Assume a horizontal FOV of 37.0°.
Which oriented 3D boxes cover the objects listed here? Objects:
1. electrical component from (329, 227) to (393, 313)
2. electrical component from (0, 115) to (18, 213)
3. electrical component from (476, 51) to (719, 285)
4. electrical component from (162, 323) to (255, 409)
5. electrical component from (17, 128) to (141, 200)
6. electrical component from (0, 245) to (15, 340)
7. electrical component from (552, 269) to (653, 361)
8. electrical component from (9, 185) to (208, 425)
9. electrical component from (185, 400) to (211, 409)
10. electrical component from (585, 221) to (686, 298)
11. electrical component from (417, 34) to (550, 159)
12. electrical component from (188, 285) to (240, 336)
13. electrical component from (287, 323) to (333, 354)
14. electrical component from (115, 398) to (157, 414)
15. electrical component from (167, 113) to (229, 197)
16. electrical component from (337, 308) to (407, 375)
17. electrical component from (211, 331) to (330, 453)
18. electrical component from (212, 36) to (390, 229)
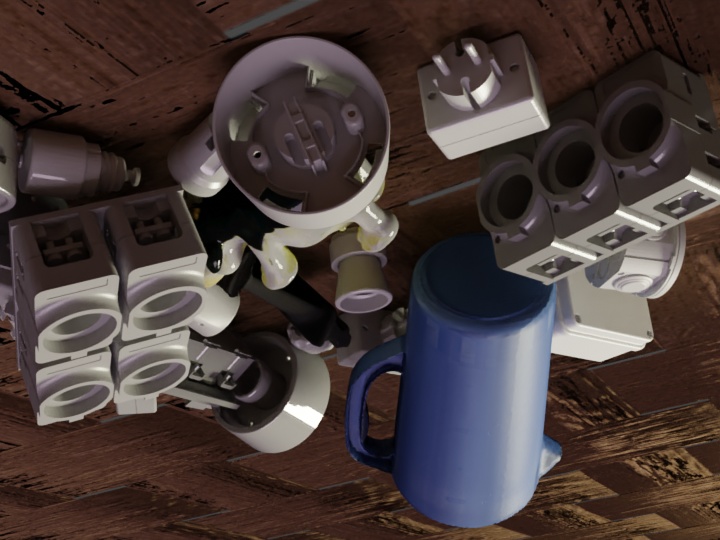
[{"bbox_3d":[0.000,0.000,0.836,0.045,0.055,0.045,-6,156,-3],"label":"electrical component"},{"bbox_3d":[-0.250,-0.061,0.627,0.095,0.059,0.054,-15,155,17],"label":"electrical component"},{"bbox_3d":[0.152,-0.063,0.697,0.062,0.089,0.150,15,147,-40],"label":"electrical component"},{"bbox_3d":[-0.154,0.071,0.932,0.063,0.078,0.121,-48,142,13],"label":"electrical component"},{"bbox_3d":[-0.176,-0.063,0.667,0.078,0.040,0.040,7,152,-29],"label":"electrical component"},{"bbox_3d":[-0.234,0.024,0.813,0.063,0.078,0.121,16,155,3],"label":"electrical component"},{"bbox_3d":[0.193,0.030,0.928,0.113,0.078,0.057,12,152,-37],"label":"electrical component"},{"bbox_3d":[-0.167,0.032,0.708,0.105,0.060,0.186,-15,154,-24],"label":"electrical component"},{"bbox_3d":[-0.139,0.117,1.069,0.055,0.048,0.066,15,149,-26],"label":"electrical component"},{"bbox_3d":[0.208,-0.020,0.821,0.051,0.080,0.080,6,153,-16],"label":"electrical component"},{"bbox_3d":[0.066,-0.109,0.624,0.066,0.047,0.077,-16,154,19],"label":"electrical component"},{"bbox_3d":[-0.144,0.011,0.825,0.079,0.043,0.077,7,151,50],"label":"electrical component"},{"bbox_3d":[-0.041,0.061,0.984,0.035,0.035,0.061,-15,157,17],"label":"electrical component"},{"bbox_3d":[-0.230,0.101,1.005,0.076,0.047,0.083,-2,155,-11],"label":"electrical component"},{"bbox_3d":[-0.092,-0.074,0.669,0.040,0.040,0.046,13,144,-37],"label":"electrical component"},{"bbox_3d":[0.032,0.058,0.979,0.083,0.047,0.076,12,149,-33],"label":"electrical component"},{"bbox_3d":[-0.089,0.108,0.994,0.108,0.108,0.060,-19,147,25],"label":"electrical component"},{"bbox_3d":[-0.031,-0.075,0.617,0.099,0.099,0.064,-9,162,4],"label":"electrical component"}]
